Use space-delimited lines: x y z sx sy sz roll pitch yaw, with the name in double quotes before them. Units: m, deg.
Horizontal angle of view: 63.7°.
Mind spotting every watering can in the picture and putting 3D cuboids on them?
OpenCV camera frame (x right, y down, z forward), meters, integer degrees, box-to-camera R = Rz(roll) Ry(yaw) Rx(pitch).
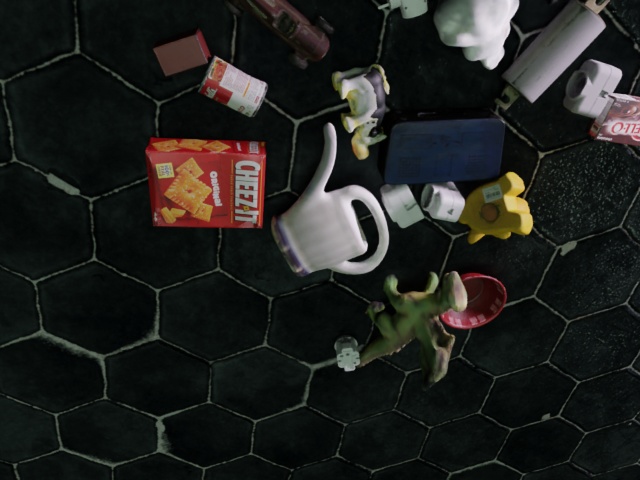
"watering can" 0.003 -0.051 1.019 0.223 0.106 0.341 -22 122 9

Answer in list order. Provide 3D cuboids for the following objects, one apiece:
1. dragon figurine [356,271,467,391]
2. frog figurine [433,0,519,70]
"dragon figurine" 0.200 0.216 1.135 0.122 0.248 0.403 14 118 -20
"frog figurine" 0.263 -0.355 0.853 0.138 0.124 0.157 -29 111 -11
